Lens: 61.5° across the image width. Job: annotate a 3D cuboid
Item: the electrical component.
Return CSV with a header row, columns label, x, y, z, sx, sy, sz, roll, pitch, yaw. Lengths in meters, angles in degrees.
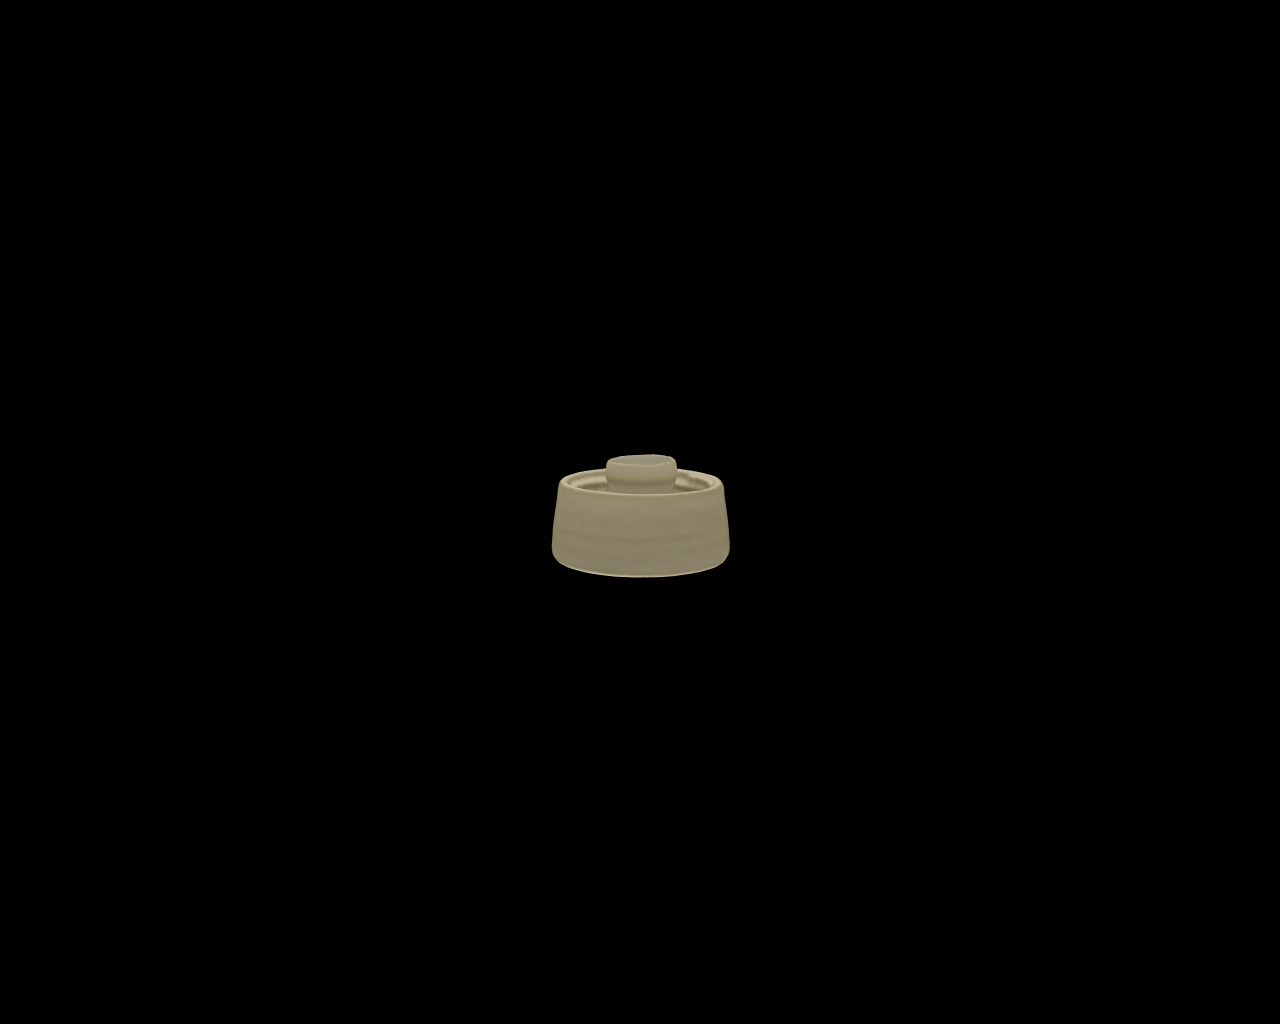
label,x,y,z,sx,sy,sz,roll,pitch,yaw
electrical component,0.001,-0.003,0.650,0.108,0.060,0.108,0,11,0
